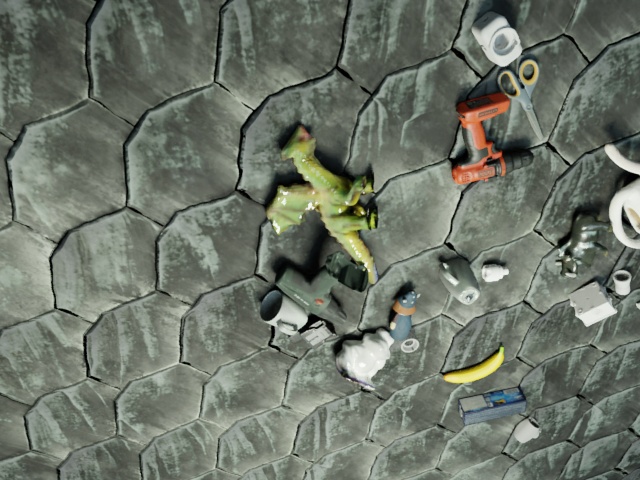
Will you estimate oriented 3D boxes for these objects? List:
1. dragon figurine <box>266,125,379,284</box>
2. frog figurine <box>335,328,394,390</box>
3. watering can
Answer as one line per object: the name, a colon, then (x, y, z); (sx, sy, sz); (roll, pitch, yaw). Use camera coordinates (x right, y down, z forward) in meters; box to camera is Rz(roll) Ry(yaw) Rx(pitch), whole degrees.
dragon figurine: (0.003, -0.058, 1.145); (0.242, 0.125, 0.401); (0, 121, 11)
frog figurine: (0.119, 0.304, 1.385); (0.136, 0.122, 0.161); (29, 77, -15)
watering can: (0.790, -0.124, 1.217); (0.224, 0.106, 0.341); (-27, 123, 6)
